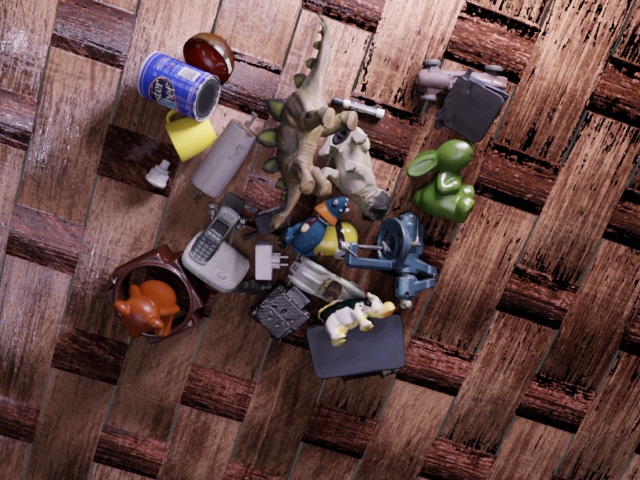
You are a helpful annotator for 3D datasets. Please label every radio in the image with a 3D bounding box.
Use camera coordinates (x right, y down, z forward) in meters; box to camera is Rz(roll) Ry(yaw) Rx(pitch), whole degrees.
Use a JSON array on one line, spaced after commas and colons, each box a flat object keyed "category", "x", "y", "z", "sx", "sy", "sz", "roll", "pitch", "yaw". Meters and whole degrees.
[{"category": "radio", "x": 0.089, "y": 0.252, "z": 1.287, "sx": 0.230, "sy": 0.073, "sz": 0.131, "roll": -9, "pitch": 83, "yaw": 4}]

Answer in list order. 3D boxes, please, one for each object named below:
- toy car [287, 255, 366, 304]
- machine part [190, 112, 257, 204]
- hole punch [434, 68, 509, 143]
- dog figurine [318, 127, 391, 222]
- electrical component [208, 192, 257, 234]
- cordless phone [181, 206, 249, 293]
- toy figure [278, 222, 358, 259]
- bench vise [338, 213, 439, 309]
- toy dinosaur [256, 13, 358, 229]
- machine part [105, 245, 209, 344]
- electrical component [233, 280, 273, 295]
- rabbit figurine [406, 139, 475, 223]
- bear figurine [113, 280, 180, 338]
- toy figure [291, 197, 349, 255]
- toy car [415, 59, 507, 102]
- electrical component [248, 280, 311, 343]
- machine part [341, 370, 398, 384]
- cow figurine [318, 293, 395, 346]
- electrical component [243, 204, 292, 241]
[{"category": "toy car", "x": 0.017, "y": 0.108, "z": 1.273, "sx": 0.201, "sy": 0.056, "sz": 0.073, "roll": 31, "pitch": 102, "yaw": -13}, {"category": "machine part", "x": -0.212, "y": -0.180, "z": 1.198, "sx": 0.079, "sy": 0.079, "sz": 0.243, "roll": 37, "pitch": 102, "yaw": -8}, {"category": "hole punch", "x": 0.324, "y": -0.279, "z": 1.134, "sx": 0.116, "sy": 0.092, "sz": 0.142, "roll": 37, "pitch": 124, "yaw": 16}, {"category": "dog figurine", "x": 0.095, "y": -0.151, "z": 1.210, "sx": 0.190, "sy": 0.121, "sz": 0.172, "roll": 38, "pitch": 63, "yaw": -42}, {"category": "electrical component", "x": -0.208, "y": -0.065, "z": 1.244, "sx": 0.102, "sy": 0.045, "sz": 0.078, "roll": 33, "pitch": 103, "yaw": -7}, {"category": "cordless phone", "x": -0.212, "y": 0.017, "z": 1.222, "sx": 0.146, "sy": 0.089, "sz": 0.184, "roll": 37, "pitch": 115, "yaw": -8}, {"category": "toy figure", "x": -0.003, "y": -0.004, "z": 1.240, "sx": 0.180, "sy": 0.082, "sz": 0.089, "roll": 7, "pitch": 104, "yaw": 1}, {"category": "bench vise", "x": 0.149, "y": 0.045, "z": 1.215, "sx": 0.240, "sy": 0.129, "sz": 0.223, "roll": 5, "pitch": 97, "yaw": -24}, {"category": "toy dinosaur", "x": -0.032, "y": -0.247, "z": 1.122, "sx": 0.199, "sy": 0.105, "sz": 0.471, "roll": 20, "pitch": 90, "yaw": 37}, {"category": "machine part", "x": -0.384, "y": 0.130, "z": 1.274, "sx": 0.201, "sy": 0.087, "sz": 0.200, "roll": -24, "pitch": 103, "yaw": 8}, {"category": "electrical component", "x": -0.162, "y": 0.112, "z": 1.274, "sx": 0.094, "sy": 0.063, "sz": 0.021, "roll": -14, "pitch": 68, "yaw": 23}, {"category": "rabbit figurine", "x": 0.278, "y": -0.147, "z": 1.185, "sx": 0.159, "sy": 0.121, "sz": 0.170, "roll": 18, "pitch": 120, "yaw": 18}, {"category": "bear figurine", "x": -0.372, "y": 0.162, "z": 1.138, "sx": 0.120, "sy": 0.196, "sz": 0.132, "roll": 24, "pitch": 104, "yaw": -8}, {"category": "toy figure", "x": 0.000, "y": -0.038, "z": 1.168, "sx": 0.058, "sy": 0.064, "sz": 0.154, "roll": 41, "pitch": 91, "yaw": 11}, {"category": "toy car", "x": 0.308, "y": -0.339, "z": 1.168, "sx": 0.202, "sy": 0.053, "sz": 0.089, "roll": 6, "pitch": 101, "yaw": 0}, {"category": "electrical component", "x": -0.088, "y": 0.165, "z": 1.294, "sx": 0.115, "sy": 0.058, "sz": 0.134, "roll": 43, "pitch": 101, "yaw": -11}, {"category": "machine part", "x": 0.119, "y": 0.321, "z": 1.342, "sx": 0.139, "sy": 0.039, "sz": 0.084, "roll": -19, "pitch": 111, "yaw": 3}, {"category": "cow figurine", "x": 0.084, "y": 0.166, "z": 1.233, "sx": 0.167, "sy": 0.068, "sz": 0.098, "roll": -27, "pitch": 68, "yaw": -3}, {"category": "electrical component", "x": -0.126, "y": -0.041, "z": 1.236, "sx": 0.119, "sy": 0.075, "sz": 0.047, "roll": -17, "pitch": 103, "yaw": 8}]
